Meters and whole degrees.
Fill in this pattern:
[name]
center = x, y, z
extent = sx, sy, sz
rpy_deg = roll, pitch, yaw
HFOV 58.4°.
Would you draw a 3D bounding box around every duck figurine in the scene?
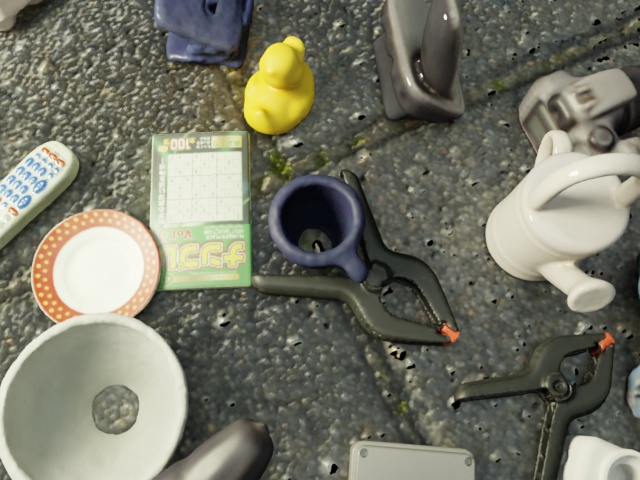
[duck figurine]
center = -0.045, -0.173, 0.625
extent = 0.077, 0.086, 0.105
rpy_deg = 26, 74, 6

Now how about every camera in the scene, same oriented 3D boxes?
[camera]
center = 0.311, -0.130, 0.617
extent = 0.137, 0.101, 0.143
rpy_deg = -22, 75, -8

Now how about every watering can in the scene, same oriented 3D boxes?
[watering can]
center = 0.235, -0.023, 0.533
extent = 0.101, 0.194, 0.173
rpy_deg = -22, 75, -8

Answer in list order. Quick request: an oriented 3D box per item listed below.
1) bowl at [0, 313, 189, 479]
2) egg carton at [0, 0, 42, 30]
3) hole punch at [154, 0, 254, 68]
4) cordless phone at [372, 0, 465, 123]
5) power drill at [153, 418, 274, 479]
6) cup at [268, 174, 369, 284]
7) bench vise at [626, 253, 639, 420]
[bowl]
center = -0.198, 0.155, 0.528
extent = 0.167, 0.075, 0.167
rpy_deg = 1, 73, -2
[egg carton]
center = -0.364, -0.319, 0.667
extent = 0.107, 0.069, 0.150
rpy_deg = 36, 75, 9
[hole punch]
center = -0.127, -0.263, 0.647
extent = 0.101, 0.091, 0.109
rpy_deg = 5, 73, 0
[cordless phone]
center = 0.114, -0.217, 0.592
extent = 0.094, 0.185, 0.147
rpy_deg = -12, 74, -5
[power drill]
center = -0.118, 0.227, 0.439
extent = 0.075, 0.208, 0.230
rpy_deg = 41, 76, 10
[cup]
center = 0.005, 0.002, 0.570
extent = 0.092, 0.095, 0.117
rpy_deg = -38, 78, -12
[bench vise]
center = 0.359, 0.083, 0.492
extent = 0.121, 0.220, 0.207
rpy_deg = -10, 74, -4
